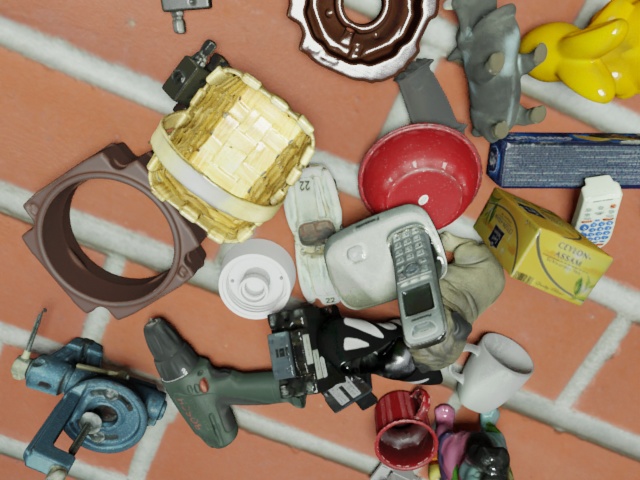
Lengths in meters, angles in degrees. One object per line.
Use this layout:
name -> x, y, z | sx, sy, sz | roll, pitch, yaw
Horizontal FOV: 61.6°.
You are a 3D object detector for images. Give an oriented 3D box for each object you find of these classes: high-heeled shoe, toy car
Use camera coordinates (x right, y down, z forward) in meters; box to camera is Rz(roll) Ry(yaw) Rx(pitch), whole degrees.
high-heeled shoe -> 0.098, 0.169, 0.733 | 0.248, 0.145, 0.086 | 32, 106, -19
toy car -> -0.001, -0.002, 0.727 | 0.074, 0.056, 0.201 | -9, 109, 4

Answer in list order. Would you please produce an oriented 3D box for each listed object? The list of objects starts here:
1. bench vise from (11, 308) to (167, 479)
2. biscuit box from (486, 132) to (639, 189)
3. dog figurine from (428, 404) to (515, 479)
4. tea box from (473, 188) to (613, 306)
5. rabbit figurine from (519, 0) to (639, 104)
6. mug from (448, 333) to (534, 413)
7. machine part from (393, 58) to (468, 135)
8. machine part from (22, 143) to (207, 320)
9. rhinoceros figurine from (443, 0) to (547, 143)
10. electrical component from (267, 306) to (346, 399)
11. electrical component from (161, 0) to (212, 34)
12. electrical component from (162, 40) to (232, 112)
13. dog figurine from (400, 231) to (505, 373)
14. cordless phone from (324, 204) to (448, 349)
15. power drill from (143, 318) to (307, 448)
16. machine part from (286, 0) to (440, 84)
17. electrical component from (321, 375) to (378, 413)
bench vise -> -0.328, 0.227, 0.719 | 0.223, 0.241, 0.129 | 32, 107, -12
biscuit box -> 0.321, -0.102, 0.683 | 0.203, 0.059, 0.062 | 1, 112, 0
dog figurine -> 0.220, 0.344, 0.766 | 0.109, 0.219, 0.191 | 6, 109, 2
tea box -> 0.266, 0.002, 0.664 | 0.098, 0.170, 0.068 | 22, 110, -9
rabbit figurine -> 0.314, -0.209, 0.611 | 0.173, 0.162, 0.121 | 5, 124, 18
mug -> 0.238, 0.199, 0.785 | 0.109, 0.081, 0.107 | 17, 118, -11
machine part -> 0.137, -0.157, 0.679 | 0.084, 0.039, 0.138 | -19, 110, 13
machine part -> -0.267, -0.009, 0.715 | 0.201, 0.087, 0.200 | -30, 106, 10
rhinoceros figurine -> 0.200, -0.208, 0.624 | 0.073, 0.112, 0.190 | -23, 118, -6
electrical component -> -0.021, 0.148, 0.722 | 0.058, 0.134, 0.115 | -17, 76, 21
electrical component -> -0.158, -0.296, 0.641 | 0.063, 0.021, 0.093 | -2, 110, 1
electrical component -> -0.144, -0.186, 0.659 | 0.102, 0.078, 0.045 | -45, 79, 9
dog figurine -> 0.183, 0.080, 0.684 | 0.172, 0.191, 0.121 | -33, 106, 11
cordless phone -> 0.080, 0.058, 0.625 | 0.147, 0.184, 0.088 | -22, 131, 21
power drill -> -0.131, 0.199, 0.792 | 0.207, 0.086, 0.231 | -14, 111, 2
machine part -> 0.050, -0.275, 0.627 | 0.179, 0.056, 0.179 | 0, 111, 0
electrical component -> 0.041, 0.222, 0.814 | 0.075, 0.048, 0.119 | -33, 105, 13
